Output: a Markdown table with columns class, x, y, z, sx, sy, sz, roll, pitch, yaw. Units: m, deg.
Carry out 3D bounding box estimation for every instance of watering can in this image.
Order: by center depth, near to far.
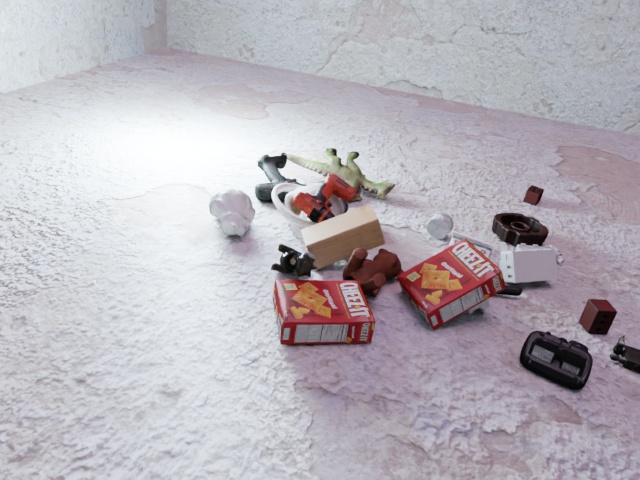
| class | x | y | z | sx | sy | sz | roll | pitch | yaw |
| --- | --- | --- | --- | --- | --- | --- | --- | --- | --- |
| watering can | 0.005 | -0.081 | 1.613 | 0.352 | 0.101 | 0.227 | 40 | 43 | 25 |

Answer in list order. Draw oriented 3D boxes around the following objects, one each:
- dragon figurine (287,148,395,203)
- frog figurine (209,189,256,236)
| class | x | y | z | sx | sy | sz | roll | pitch | yaw |
| --- | --- | --- | --- | --- | --- | --- | --- | --- | --- |
| dragon figurine | 0.067 | -0.222 | 1.873 | 0.410 | 0.119 | 0.249 | 5 | 37 | -4 |
| frog figurine | -0.260 | -0.082 | 1.521 | 0.137 | 0.121 | 0.162 | 22 | 14 | -16 |
